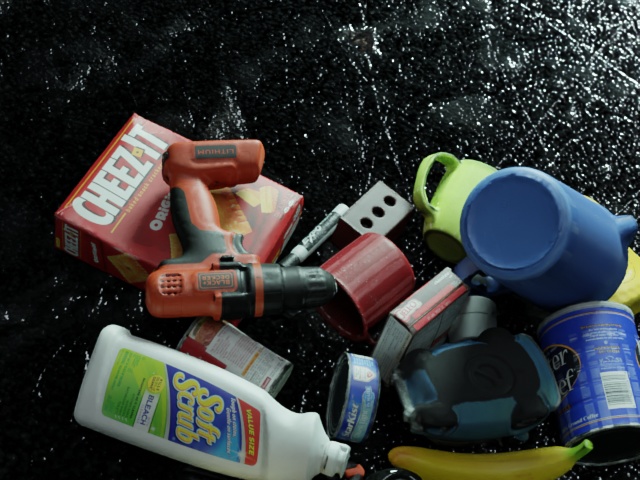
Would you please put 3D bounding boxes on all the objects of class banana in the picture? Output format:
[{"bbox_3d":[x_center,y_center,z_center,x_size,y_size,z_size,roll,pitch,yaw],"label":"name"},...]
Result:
[{"bbox_3d":[0.163,0.219,1.044,0.197,0.070,0.037,-3,38,-4],"label":"banana"}]

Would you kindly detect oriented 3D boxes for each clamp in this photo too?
[{"bbox_3d":[-0.045,0.236,1.000,0.171,0.039,0.120,-21,69,-23],"label":"clamp"}]

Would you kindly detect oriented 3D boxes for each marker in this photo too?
[{"bbox_3d":[-0.008,0.001,1.179,0.020,0.020,0.121,38,56,12],"label":"marker"}]

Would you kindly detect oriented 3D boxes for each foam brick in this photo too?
[{"bbox_3d":[0.059,-0.017,1.188,0.053,0.051,0.078,38,56,12],"label":"foam brick"}]

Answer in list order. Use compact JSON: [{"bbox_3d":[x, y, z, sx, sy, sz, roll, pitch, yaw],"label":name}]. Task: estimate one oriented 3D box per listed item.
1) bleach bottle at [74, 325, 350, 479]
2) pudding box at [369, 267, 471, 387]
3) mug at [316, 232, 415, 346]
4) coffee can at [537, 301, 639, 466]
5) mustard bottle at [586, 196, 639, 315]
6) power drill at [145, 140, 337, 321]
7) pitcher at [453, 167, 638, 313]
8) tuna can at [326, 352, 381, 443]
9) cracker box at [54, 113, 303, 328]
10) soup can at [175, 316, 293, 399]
[{"bbox_3d":[-0.093,0.160,0.984,0.251,0.068,0.102,15,79,11],"label":"bleach bottle"},{"bbox_3d":[0.099,0.090,1.087,0.089,0.114,0.039,-34,66,-31],"label":"pudding box"},{"bbox_3d":[0.050,0.055,1.115,0.081,0.093,0.117,-37,110,-24],"label":"mug"},{"bbox_3d":[0.287,0.148,1.100,0.102,0.103,0.140,3,56,-12],"label":"coffee can"},{"bbox_3d":[0.303,0.004,1.229,0.096,0.058,0.192,-21,63,-20],"label":"mustard bottle"},{"bbox_3d":[-0.083,-0.010,1.055,0.184,0.057,0.187,-2,59,-11],"label":"power drill"},{"bbox_3d":[0.218,0.006,1.085,0.145,0.242,0.149,25,93,27],"label":"pitcher"},{"bbox_3d":[0.032,0.155,1.044,0.033,0.086,0.086,12,55,-9],"label":"tuna can"},{"bbox_3d":[-0.146,-0.021,1.129,0.214,0.072,0.164,27,55,5],"label":"cracker box"},{"bbox_3d":[-0.086,0.122,1.049,0.102,0.069,0.068,32,55,8],"label":"soup can"}]
